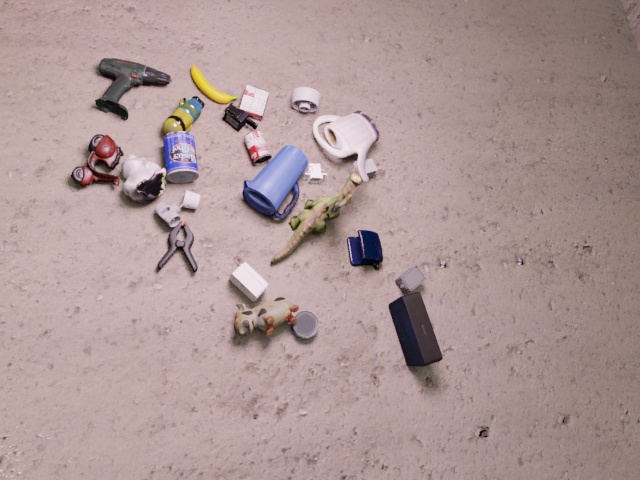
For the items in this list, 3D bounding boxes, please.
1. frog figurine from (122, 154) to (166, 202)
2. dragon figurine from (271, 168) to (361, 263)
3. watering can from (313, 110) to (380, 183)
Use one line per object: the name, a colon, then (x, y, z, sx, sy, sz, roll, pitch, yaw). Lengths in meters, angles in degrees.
frog figurine: (-0.569, -0.195, 1.630, 0.161, 0.120, 0.139, 26, 70, 32)
dragon figurine: (0.005, -0.085, 1.687, 0.122, 0.239, 0.417, 42, 62, -6)
watering can: (0.126, -0.353, 1.870, 0.226, 0.101, 0.353, -29, 61, -23)
